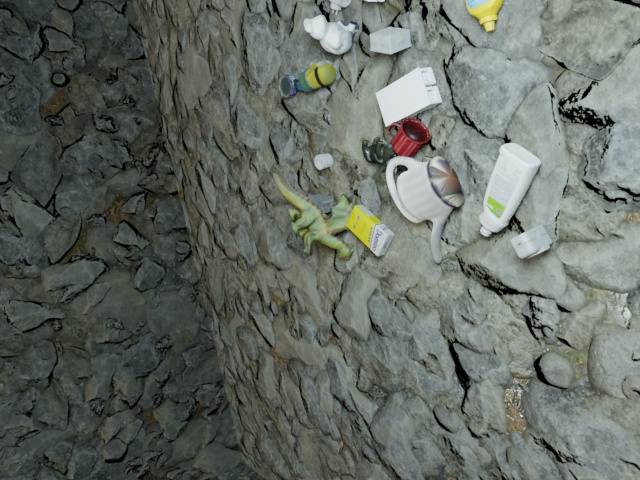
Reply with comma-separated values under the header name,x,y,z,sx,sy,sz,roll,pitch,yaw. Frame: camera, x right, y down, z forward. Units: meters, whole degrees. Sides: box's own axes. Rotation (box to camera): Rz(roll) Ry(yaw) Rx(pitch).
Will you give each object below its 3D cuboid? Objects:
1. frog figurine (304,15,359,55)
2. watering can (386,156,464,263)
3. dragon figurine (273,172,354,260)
name,x,y,z,sx,sy,sz,roll,pitch,yaw
frog figurine,0.025,-0.647,1.631,0.161,0.120,0.139,-18,50,-33
watering can,0.324,-0.101,1.495,0.105,0.347,0.221,-34,5,-37
dragon figurine,0.006,-0.095,1.881,0.242,0.406,0.124,-21,14,10
